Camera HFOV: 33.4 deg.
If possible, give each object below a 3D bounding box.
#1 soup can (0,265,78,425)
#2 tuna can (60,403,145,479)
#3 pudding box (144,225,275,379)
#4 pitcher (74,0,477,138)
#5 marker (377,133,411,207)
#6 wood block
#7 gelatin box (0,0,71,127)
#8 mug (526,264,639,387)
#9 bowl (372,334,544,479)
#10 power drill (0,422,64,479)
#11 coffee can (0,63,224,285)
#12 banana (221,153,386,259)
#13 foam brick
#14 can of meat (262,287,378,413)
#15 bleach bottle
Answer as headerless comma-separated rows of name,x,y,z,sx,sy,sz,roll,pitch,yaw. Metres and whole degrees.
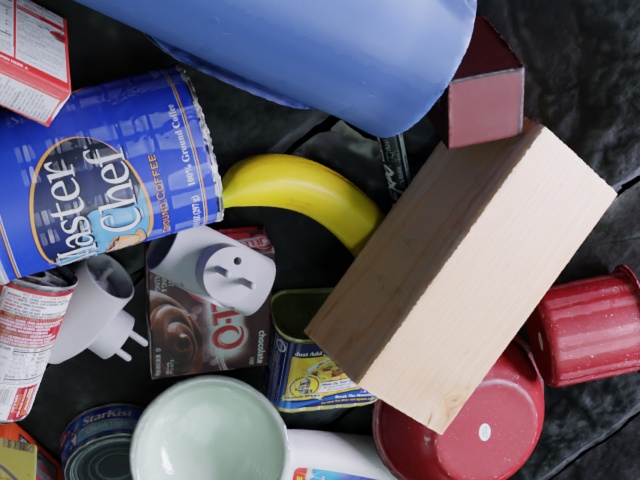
soup can,-0.209,0.062,0.708,0.068,0.069,0.102,16,103,-27
tuna can,-0.166,0.174,0.865,0.086,0.034,0.086,-8,129,-11
pudding box,-0.083,0.046,0.786,0.090,0.039,0.113,-5,128,-14
pitcher,-0.046,-0.151,0.595,0.242,0.145,0.149,18,108,-24
marker,0.056,-0.045,0.771,0.020,0.020,0.121,-18,131,-3
wood block,0.095,0.016,0.743,0.090,0.090,0.206,34,93,-33
gelatin box,-0.180,-0.110,0.600,0.073,0.089,0.030,24,119,-31
mug,0.217,0.076,0.880,0.081,0.093,0.117,-11,165,-2
bowl,0.127,0.149,0.885,0.162,0.055,0.162,-5,105,-17
power drill,-0.291,0.235,0.860,0.188,0.057,0.184,-28,130,6
coffee can,-0.140,-0.041,0.648,0.140,0.103,0.103,-17,131,-13
banana,0.002,-0.015,0.763,0.197,0.037,0.070,25,108,-33
foam brick,0.095,-0.105,0.697,0.051,0.078,0.053,-12,128,-7
can of meat,0.007,0.086,0.835,0.102,0.057,0.084,-2,129,-16
bleach bottle,0.008,0.215,0.934,0.250,0.068,0.103,12,119,-22
